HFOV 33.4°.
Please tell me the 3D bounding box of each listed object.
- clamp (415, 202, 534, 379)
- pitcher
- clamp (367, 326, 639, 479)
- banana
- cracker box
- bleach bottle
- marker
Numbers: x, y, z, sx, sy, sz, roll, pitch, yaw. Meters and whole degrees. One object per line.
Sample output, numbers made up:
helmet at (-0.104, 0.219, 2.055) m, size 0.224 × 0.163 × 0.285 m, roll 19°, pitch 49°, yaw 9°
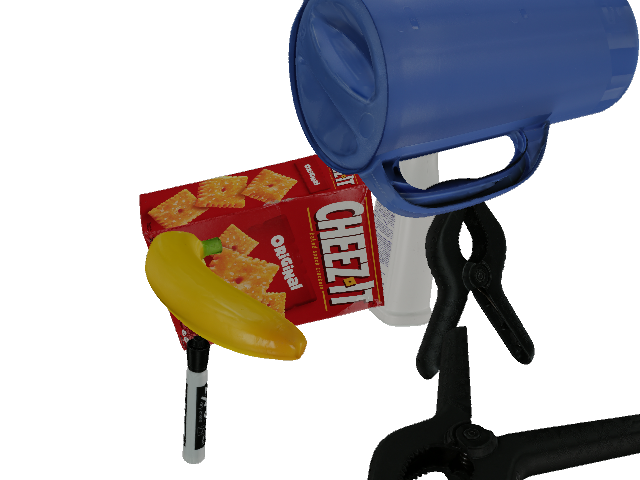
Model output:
clamp at (0.122, 0.039, 0.932) m, size 0.120 × 0.171 × 0.039 m, roll -14°, pitch 0°, yaw -34°
pitcher at (0.111, -0.120, 0.773) m, size 0.242 × 0.149 × 0.145 m, roll -12°, pitch 34°, yaw -27°
clamp at (0.092, 0.131, 0.690) m, size 0.209 × 0.036 × 0.165 m, roll -26°, pitch 39°, yaw -33°
banana at (-0.072, 0.028, 0.683) m, size 0.069 × 0.037 × 0.198 m, roll -8°, pitch 23°, yaw -19°
cracker box at (-0.052, 0.012, 1.036) m, size 0.213 × 0.164 × 0.072 m, roll -12°, pitch 42°, yaw -2°
bleach bottle at (0.101, -0.034, 1.230) m, size 0.068 × 0.251 × 0.103 m, roll -2°, pitch 22°, yaw -24°
marker at (-0.102, 0.130, 0.872) m, size 0.020 × 0.121 × 0.020 m, roll 5°, pitch 28°, yaw -3°
